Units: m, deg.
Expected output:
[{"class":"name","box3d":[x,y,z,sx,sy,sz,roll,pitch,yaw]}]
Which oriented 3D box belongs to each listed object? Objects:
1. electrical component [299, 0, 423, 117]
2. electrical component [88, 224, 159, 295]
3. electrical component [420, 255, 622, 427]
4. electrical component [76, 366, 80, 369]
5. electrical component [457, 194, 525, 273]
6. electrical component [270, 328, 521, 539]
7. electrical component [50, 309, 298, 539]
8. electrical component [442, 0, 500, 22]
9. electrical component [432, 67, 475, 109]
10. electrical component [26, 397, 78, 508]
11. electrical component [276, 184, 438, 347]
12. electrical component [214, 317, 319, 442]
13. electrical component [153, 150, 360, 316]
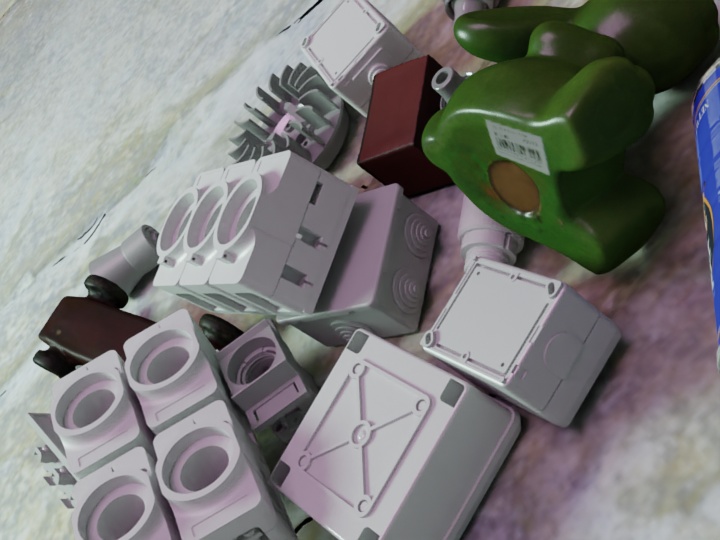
[{"class":"electrical component","box3d":[0.007,-0.156,0.807,0.061,0.061,0.096,-46,38,12]},{"class":"electrical component","box3d":[-0.199,-0.009,0.938,0.065,0.044,0.044,-38,40,14]},{"class":"electrical component","box3d":[0.085,0.037,0.584,0.061,0.061,0.096,-58,30,-6]},{"class":"electrical component","box3d":[-0.217,0.058,0.904,0.043,0.043,0.062,-23,47,35]},{"class":"electrical component","box3d":[0.078,-0.017,0.644,0.040,0.040,0.078,-14,53,41]},{"class":"electrical component","box3d":[0.018,0.102,0.606,0.109,0.056,0.108,24,81,52]},{"class":"electrical component","box3d":[-0.122,0.115,0.664,0.105,0.060,0.186,-30,40,-2]},{"class":"electrical component","box3d":[0.080,-0.197,0.775,0.043,0.043,0.062,-14,54,41]},{"class":"electrical component","box3d":[0.072,-0.108,0.700,0.048,0.062,0.048,-27,45,32]},{"class":"electrical component","box3d":[-0.192,0.143,0.795,0.121,0.079,0.063,25,104,52]},{"class":"electrical component","box3d":[0.000,0.000,0.708,0.100,0.048,0.099,-13,54,42]},{"class":"electrical component","box3d":[-0.056,0.074,0.700,0.042,0.063,0.081,-35,40,2]},{"class":"electrical component","box3d":[-0.077,-0.022,0.720,0.150,0.062,0.089,-3,64,59]}]
